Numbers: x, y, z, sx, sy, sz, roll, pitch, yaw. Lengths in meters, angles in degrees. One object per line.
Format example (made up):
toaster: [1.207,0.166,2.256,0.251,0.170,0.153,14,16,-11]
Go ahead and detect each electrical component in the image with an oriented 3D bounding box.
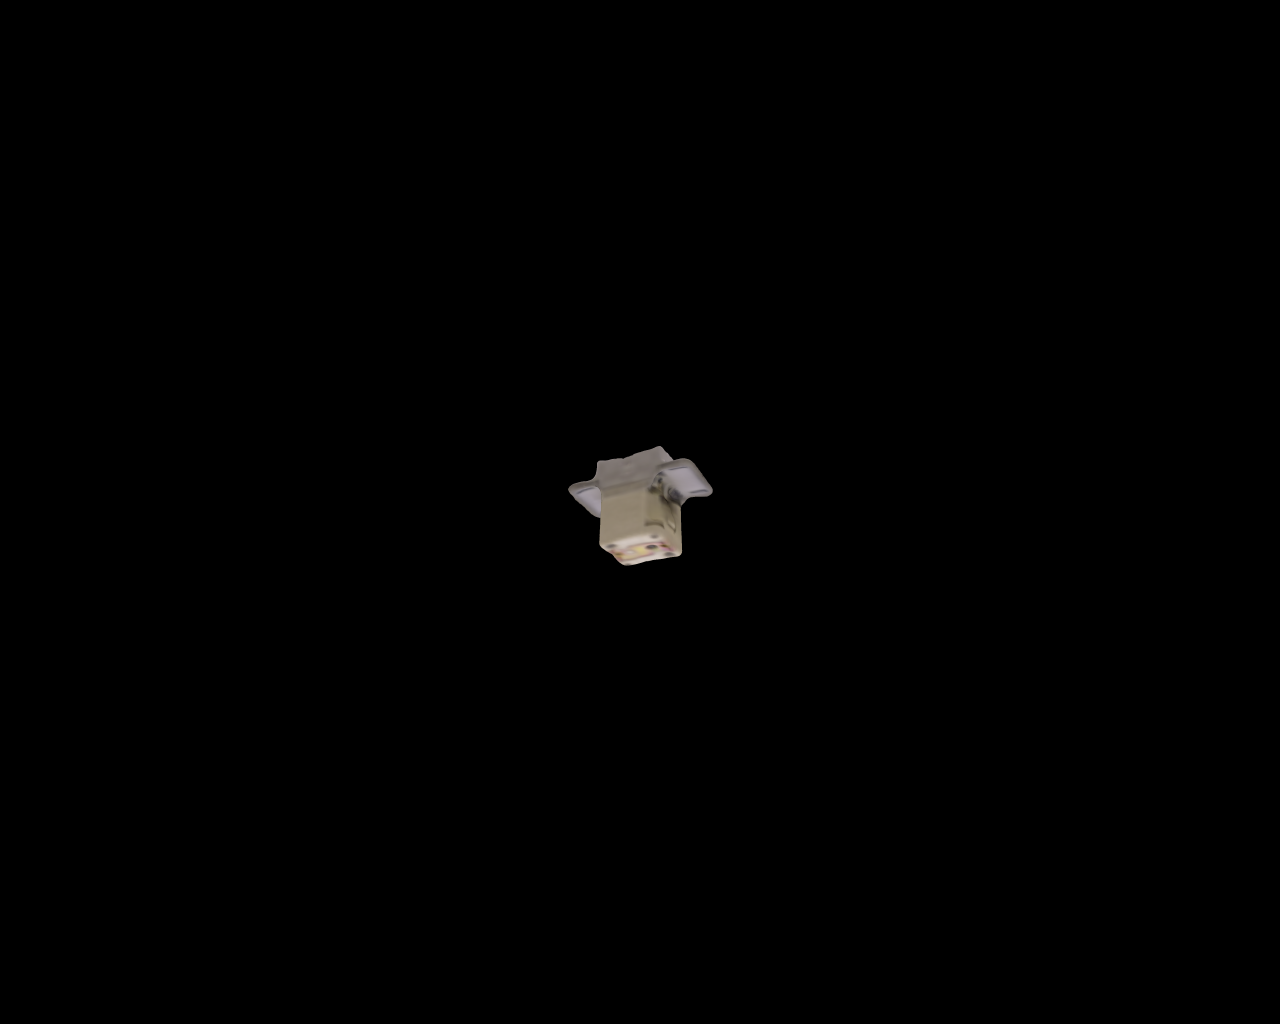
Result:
electrical component: [0.001,-0.003,0.650,0.081,0.064,0.042,-13,-32,22]
